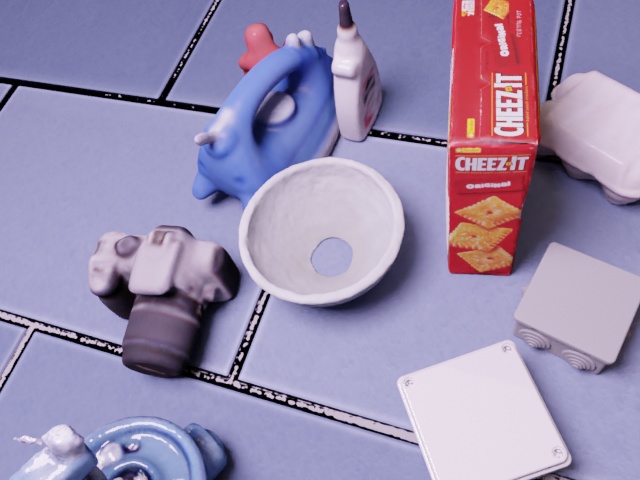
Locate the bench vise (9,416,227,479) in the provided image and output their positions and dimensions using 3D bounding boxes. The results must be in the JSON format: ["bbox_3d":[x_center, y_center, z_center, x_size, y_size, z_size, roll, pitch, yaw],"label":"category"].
[{"bbox_3d":[-0.167,0.219,0.418,0.121,0.220,0.207,15,65,19],"label":"bench vise"}]

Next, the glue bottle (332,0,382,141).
[{"bbox_3d":[0.037,-0.191,0.635,0.037,0.173,0.078,13,64,18],"label":"glue bottle"}]

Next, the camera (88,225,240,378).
[{"bbox_3d":[-0.170,0.061,0.577,0.143,0.101,0.137,2,62,13],"label":"camera"}]

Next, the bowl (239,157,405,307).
[{"bbox_3d":[0.005,0.002,0.590,0.167,0.075,0.167,-5,60,9],"label":"bowl"}]

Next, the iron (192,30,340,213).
[{"bbox_3d":[-0.049,-0.153,0.649,0.118,0.142,0.258,24,68,22],"label":"iron"}]

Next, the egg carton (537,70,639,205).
[{"bbox_3d":[0.295,-0.108,0.598,0.107,0.069,0.150,-42,62,-13],"label":"egg carton"}]

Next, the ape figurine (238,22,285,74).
[{"bbox_3d":[-0.069,-0.236,0.729,0.077,0.092,0.076,-2,61,10],"label":"ape figurine"}]
